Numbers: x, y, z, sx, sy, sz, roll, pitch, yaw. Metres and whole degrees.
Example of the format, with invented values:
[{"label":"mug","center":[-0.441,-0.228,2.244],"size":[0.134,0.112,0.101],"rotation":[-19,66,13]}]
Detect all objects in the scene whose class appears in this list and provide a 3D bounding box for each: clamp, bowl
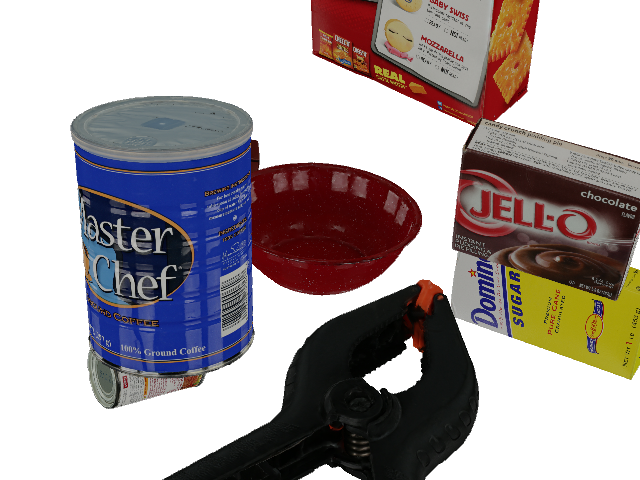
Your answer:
[{"label":"clamp","center":[0.021,0.082,0.415],"size":[0.120,0.039,0.171],"rotation":[28,50,21]},{"label":"bowl","center":[0.000,-0.003,0.865],"size":[0.162,0.055,0.162],"rotation":[3,31,-2]}]

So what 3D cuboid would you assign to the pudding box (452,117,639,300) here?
[{"label":"pudding box","center":[0.141,-0.019,0.657],"size":[0.114,0.039,0.090],"rotation":[16,-38,16]}]

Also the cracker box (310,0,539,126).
[{"label":"cracker box","center":[0.073,-0.205,0.752],"size":[0.164,0.214,0.072],"rotation":[29,51,29]}]

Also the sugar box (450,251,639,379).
[{"label":"sugar box","center":[0.206,0.051,0.956],"size":[0.176,0.093,0.048],"rotation":[17,34,24]}]

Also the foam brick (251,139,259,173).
[{"label":"foam brick","center":[-0.108,-0.081,1.167],"size":[0.078,0.051,0.053],"rotation":[5,29,-6]}]

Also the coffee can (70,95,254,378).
[{"label":"coffee can","center":[-0.091,-0.004,0.633],"size":[0.103,0.140,0.103],"rotation":[1,24,0]}]

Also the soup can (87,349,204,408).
[{"label":"soup can","center":[-0.178,0.128,1.090],"size":[0.102,0.068,0.069],"rotation":[-11,6,-36]}]
